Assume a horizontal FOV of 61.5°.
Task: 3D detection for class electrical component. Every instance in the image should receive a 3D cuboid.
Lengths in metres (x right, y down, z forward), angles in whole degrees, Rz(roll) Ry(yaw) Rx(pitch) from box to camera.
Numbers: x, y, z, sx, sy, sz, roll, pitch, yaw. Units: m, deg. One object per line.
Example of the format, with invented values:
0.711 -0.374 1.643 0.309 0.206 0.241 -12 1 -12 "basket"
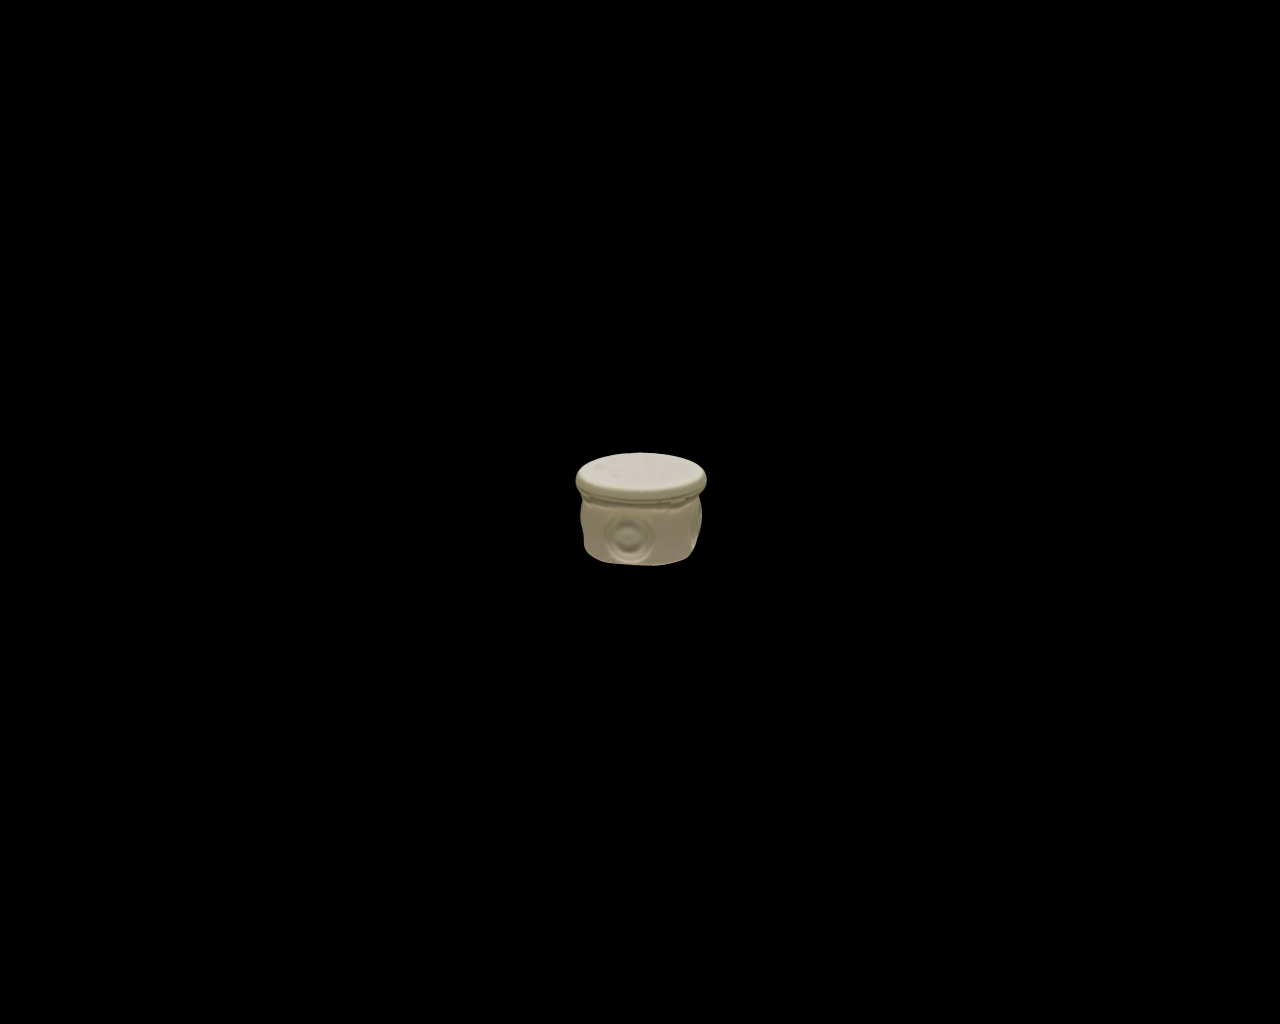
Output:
0.001 -0.003 0.650 0.080 0.051 0.080 0 19 0 "electrical component"
